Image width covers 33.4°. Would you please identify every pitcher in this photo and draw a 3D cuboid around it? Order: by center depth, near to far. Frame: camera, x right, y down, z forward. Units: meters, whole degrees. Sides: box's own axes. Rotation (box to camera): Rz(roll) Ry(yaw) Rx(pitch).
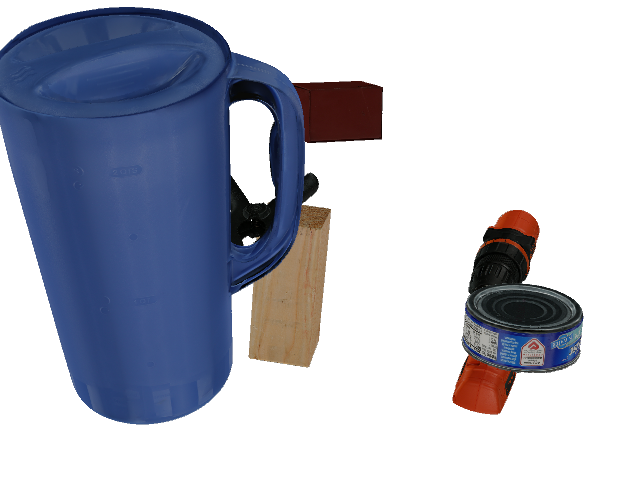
[{"bbox_3d":[-0.103,-0.008,0.647,0.149,0.243,0.144,28,46,34],"label":"pitcher"}]

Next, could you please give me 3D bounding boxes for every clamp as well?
[{"bbox_3d":[-0.061,-0.027,1.202,0.120,0.039,0.171,-7,42,4],"label":"clamp"}]

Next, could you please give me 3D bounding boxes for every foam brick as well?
[{"bbox_3d":[0.014,-0.123,1.014,0.078,0.051,0.053,-5,16,-22],"label":"foam brick"}]

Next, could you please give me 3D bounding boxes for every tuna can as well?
[{"bbox_3d":[0.147,0.062,0.776,0.086,0.034,0.086,1,21,-1],"label":"tuna can"}]

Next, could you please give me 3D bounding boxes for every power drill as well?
[{"bbox_3d":[0.177,0.079,1.083,0.057,0.188,0.184,15,27,17],"label":"power drill"}]

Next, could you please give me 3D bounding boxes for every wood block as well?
[{"bbox_3d":[-0.044,0.060,1.489,0.090,0.206,0.090,8,21,6],"label":"wood block"}]
